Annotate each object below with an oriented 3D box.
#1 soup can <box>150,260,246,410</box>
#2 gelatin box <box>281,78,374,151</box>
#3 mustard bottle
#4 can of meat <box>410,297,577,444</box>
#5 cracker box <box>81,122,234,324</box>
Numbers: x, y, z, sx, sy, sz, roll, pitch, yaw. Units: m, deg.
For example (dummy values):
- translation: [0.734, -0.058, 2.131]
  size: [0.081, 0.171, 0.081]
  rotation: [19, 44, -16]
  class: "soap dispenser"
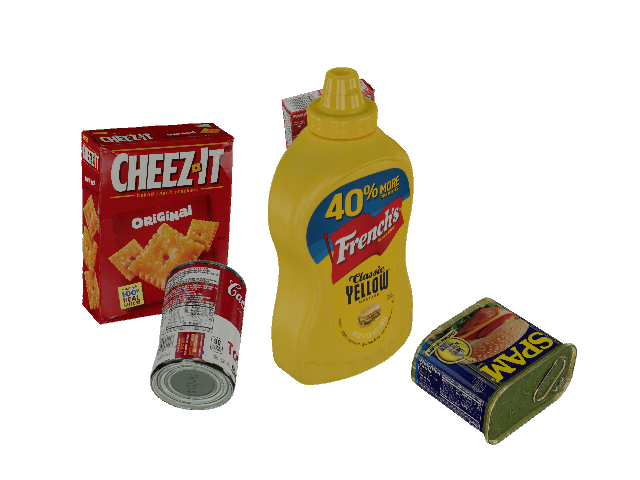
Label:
- translation: [-0.098, 0.076, 0.857]
  size: [0.068, 0.102, 0.068]
  rotation: [2, -42, 1]
  class: "soup can"
- translation: [0.010, -0.112, 1.044]
  size: [0.089, 0.073, 0.030]
  rotation: [-16, 43, -14]
  class: "gelatin box"
- translation: [0.014, -0.011, 0.645]
  size: [0.096, 0.192, 0.058]
  rotation: [-20, 34, -30]
  class: "mustard bottle"
- translation: [0.133, 0.097, 0.829]
  size: [0.101, 0.057, 0.084]
  rotation: [-27, 44, -32]
  class: "can of meat"
- translation: [-0.188, -0.021, 1.234]
  size: [0.163, 0.214, 0.072]
  rotation: [-8, 24, -30]
  class: "cracker box"
